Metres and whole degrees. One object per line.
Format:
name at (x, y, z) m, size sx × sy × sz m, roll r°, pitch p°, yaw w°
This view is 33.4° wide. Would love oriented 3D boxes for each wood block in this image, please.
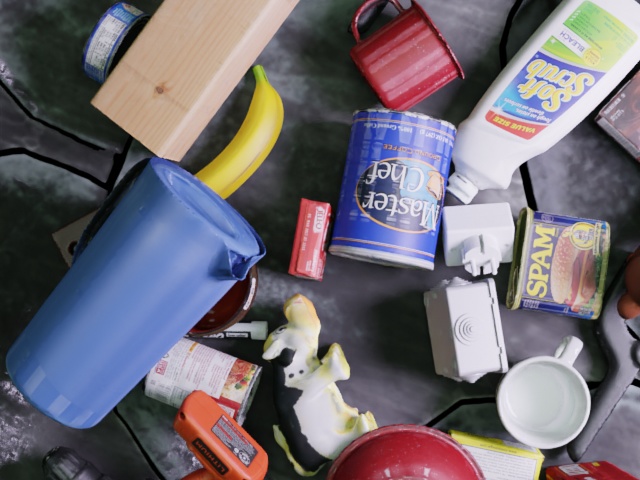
wood block at (-0.121, -0.188, 1.051) m, size 0.091 × 0.090 × 0.206 m, roll 38°, pitch 95°, yaw 3°

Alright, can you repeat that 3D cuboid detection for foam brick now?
foam brick at (-0.220, 0.000, 1.074) m, size 0.078 × 0.051 × 0.053 m, roll -30°, pitch 85°, yaw 1°

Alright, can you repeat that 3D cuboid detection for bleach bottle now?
bleach bottle at (0.219, -0.135, 1.052) m, size 0.102 × 0.068 × 0.251 m, roll 39°, pitch 91°, yaw 4°

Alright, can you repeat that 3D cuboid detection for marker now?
marker at (-0.114, 0.090, 1.077) m, size 0.121 × 0.020 × 0.020 m, roll 2°, pitch 86°, yaw 4°

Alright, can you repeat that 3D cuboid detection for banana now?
banana at (-0.095, -0.083, 1.082) m, size 0.070 × 0.037 × 0.198 m, roll 35°, pitch 85°, yaw 35°

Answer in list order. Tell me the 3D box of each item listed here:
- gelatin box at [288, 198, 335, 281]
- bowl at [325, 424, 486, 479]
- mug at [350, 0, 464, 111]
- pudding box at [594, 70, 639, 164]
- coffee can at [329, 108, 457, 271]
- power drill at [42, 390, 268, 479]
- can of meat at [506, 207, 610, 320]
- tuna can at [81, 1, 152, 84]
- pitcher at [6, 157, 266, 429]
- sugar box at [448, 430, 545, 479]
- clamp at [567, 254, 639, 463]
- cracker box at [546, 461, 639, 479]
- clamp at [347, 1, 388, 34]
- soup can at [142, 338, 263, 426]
gelatin box at (-0.007, 0.001, 1.041) m, size 0.030 × 0.089 × 0.073 m, roll 10°, pitch 87°, yaw 4°
bowl at (0.080, 0.254, 0.982) m, size 0.162 × 0.055 × 0.162 m, roll 0°, pitch 95°, yaw 1°
mug at (0.076, -0.185, 1.048) m, size 0.081 × 0.093 × 0.117 m, roll -34°, pitch 96°, yaw 5°
pudding box at (0.342, -0.131, 1.054) m, size 0.090 × 0.039 × 0.113 m, roll 44°, pitch 89°, yaw 5°
coffee can at (0.070, -0.047, 1.033) m, size 0.103 × 0.103 × 0.140 m, roll 10°, pitch 87°, yaw 4°
power drill at (-0.156, 0.229, 1.023) m, size 0.184 × 0.057 × 0.188 m, roll 44°, pitch 113°, yaw -3°
can of meat at (0.233, 0.024, 1.043) m, size 0.084 × 0.057 × 0.102 m, roll 9°, pitch 87°, yaw 2°
tuna can at (-0.202, -0.195, 1.069) m, size 0.034 × 0.086 × 0.086 m, roll 31°, pitch 88°, yaw 6°
pitcher at (-0.179, 0.047, 0.982) m, size 0.145 × 0.149 × 0.243 m, roll 41°, pitch 100°, yaw -7°
sugar box at (0.153, 0.281, 1.036) m, size 0.093 × 0.048 × 0.176 m, roll 12°, pitch 91°, yaw 4°
clamp at (0.328, 0.117, 1.039) m, size 0.164 × 0.036 × 0.210 m, roll 4°, pitch 83°, yaw 3°
cracker box at (0.259, 0.321, 0.967) m, size 0.072 × 0.164 × 0.214 m, roll -6°, pitch 86°, yaw 1°
clamp at (0.080, -0.281, 1.081) m, size 0.171 × 0.039 × 0.120 m, roll -16°, pitch 88°, yaw 2°
soup can at (-0.115, 0.139, 1.050) m, size 0.102 × 0.068 × 0.068 m, roll 20°, pitch 87°, yaw 5°
